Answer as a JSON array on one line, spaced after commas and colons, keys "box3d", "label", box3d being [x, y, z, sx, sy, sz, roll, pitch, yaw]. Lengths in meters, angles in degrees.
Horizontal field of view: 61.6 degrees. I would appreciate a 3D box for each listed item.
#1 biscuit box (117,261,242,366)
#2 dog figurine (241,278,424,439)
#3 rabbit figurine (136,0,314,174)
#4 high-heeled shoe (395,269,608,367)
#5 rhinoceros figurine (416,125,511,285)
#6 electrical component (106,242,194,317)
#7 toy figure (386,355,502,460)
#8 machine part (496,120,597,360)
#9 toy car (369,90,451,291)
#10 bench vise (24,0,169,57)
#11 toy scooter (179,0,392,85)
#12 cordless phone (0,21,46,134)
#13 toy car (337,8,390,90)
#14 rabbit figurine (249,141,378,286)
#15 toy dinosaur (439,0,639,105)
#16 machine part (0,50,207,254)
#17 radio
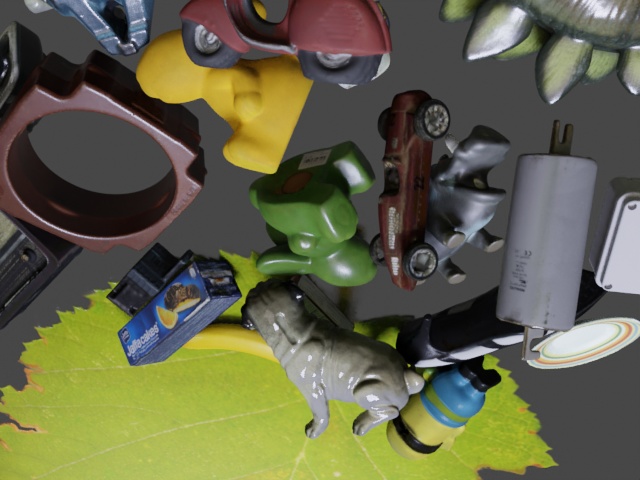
[{"box3d": [-0.198, 0.104, 0.742, 0.202, 0.063, 0.059, -39, 68, 28], "label": "biscuit box"}, {"box3d": [0.014, 0.121, 0.637, 0.172, 0.121, 0.190, -21, 109, 12], "label": "dog figurine"}, {"box3d": [-0.097, -0.162, 0.540, 0.173, 0.122, 0.162, 20, 114, -2], "label": "rabbit figurine"}, {"box3d": [0.216, 0.104, 0.656, 0.249, 0.086, 0.145, -10, 148, 2], "label": "high-heeled shoe"}, {"box3d": [0.141, -0.032, 0.572, 0.073, 0.112, 0.190, 1, 140, -20], "label": "rhinoceros figurine"}, {"box3d": [-0.224, 0.043, 0.718, 0.047, 0.075, 0.119, 42, 124, -12], "label": "electrical component"}, {"box3d": [0.156, 0.220, 0.714, 0.089, 0.082, 0.180, 8, 132, -31], "label": "toy figure"}, {"box3d": [0.226, 0.002, 0.542, 0.079, 0.079, 0.243, 9, 93, 9], "label": "machine part"}, {"box3d": [0.084, -0.049, 0.548, 0.053, 0.089, 0.202, 1, 100, -24], "label": "toy car"}, {"box3d": [-0.189, -0.296, 0.475, 0.224, 0.129, 0.240, -7, 141, 9], "label": "bench vise"}, {"box3d": [-0.027, -0.203, 0.438, 0.184, 0.075, 0.135, 10, 112, 8], "label": "toy scooter"}, {"box3d": [-0.383, -0.153, 0.581, 0.146, 0.184, 0.088, -35, 105, 28], "label": "cordless phone"}, {"box3d": [-0.004, -0.236, 0.498, 0.201, 0.056, 0.074, 54, 155, -19], "label": "toy car"}, {"box3d": [-0.001, -0.002, 0.617, 0.159, 0.121, 0.170, -13, 130, 23], "label": "rabbit figurine"}, {"box3d": [0.193, -0.234, 0.444, 0.472, 0.105, 0.198, 32, 126, 8], "label": "toy dinosaur"}, {"box3d": [-0.247, -0.092, 0.603, 0.201, 0.087, 0.201, 31, 120, -34], "label": "machine part"}, {"box3d": [-0.450, 0.030, 0.767, 0.229, 0.073, 0.131, -36, 105, 29], "label": "radio"}]
